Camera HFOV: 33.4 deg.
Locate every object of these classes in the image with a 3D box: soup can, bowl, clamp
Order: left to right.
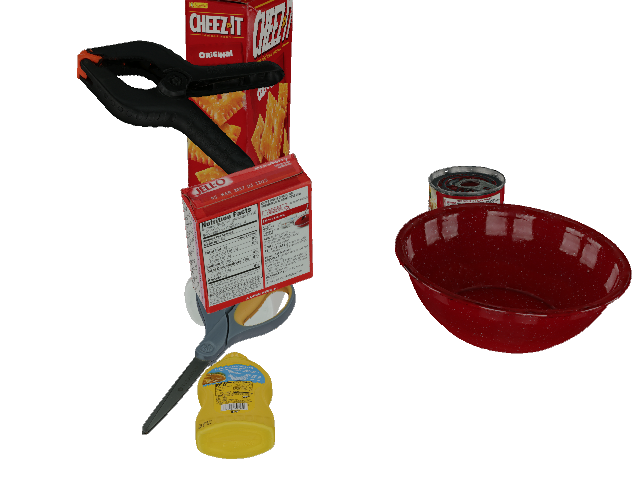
[{"bbox_3d":[-0.113,-0.128,0.886,0.171,0.120,0.039,26,-39,-3],"label":"clamp"},{"bbox_3d":[0.131,-0.008,0.961,0.068,0.102,0.068,-2,23,1],"label":"soup can"},{"bbox_3d":[0.131,0.031,0.747,0.162,0.055,0.162,2,28,-1],"label":"bowl"}]

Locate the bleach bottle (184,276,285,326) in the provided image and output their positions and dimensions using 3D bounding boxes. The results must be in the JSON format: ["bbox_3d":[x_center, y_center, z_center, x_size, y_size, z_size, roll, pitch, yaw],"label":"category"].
[{"bbox_3d":[-0.072,0.002,1.234,0.102,0.068,0.250,3,34,11],"label":"bleach bottle"}]

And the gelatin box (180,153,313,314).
[{"bbox_3d":[-0.043,-0.004,0.643,0.073,0.089,0.030,-20,50,-17],"label":"gelatin box"}]

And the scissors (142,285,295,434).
[{"bbox_3d":[-0.105,0.083,0.909,0.096,0.016,0.201,30,48,31],"label":"scissors"}]

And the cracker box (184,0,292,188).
[{"bbox_3d":[-0.077,-0.146,1.080,0.072,0.214,0.164,7,21,12],"label":"cracker box"}]

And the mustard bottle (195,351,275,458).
[{"bbox_3d":[-0.109,0.199,1.359,0.096,0.058,0.191,-4,26,-3],"label":"mustard bottle"}]
